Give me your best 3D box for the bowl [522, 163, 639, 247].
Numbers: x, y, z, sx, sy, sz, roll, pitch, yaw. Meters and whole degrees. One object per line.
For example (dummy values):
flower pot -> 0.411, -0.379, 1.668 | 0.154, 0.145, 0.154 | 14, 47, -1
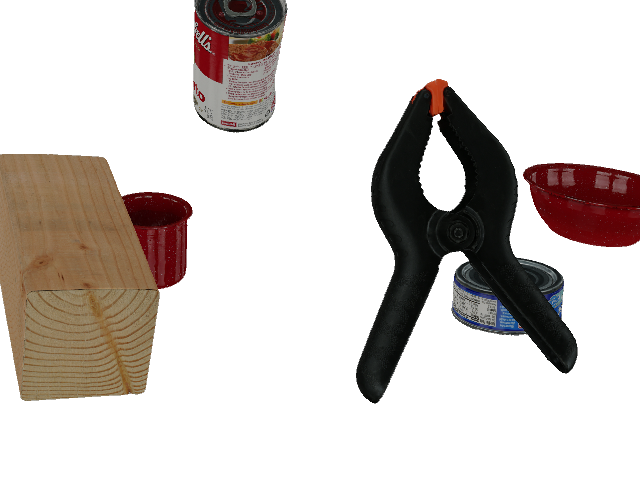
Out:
bowl -> 0.287, -0.034, 1.108 | 0.162, 0.055, 0.162 | 5, 19, -2

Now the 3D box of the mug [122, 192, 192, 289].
mug -> -0.197, -0.003, 1.189 | 0.093, 0.081, 0.117 | -18, 34, -38

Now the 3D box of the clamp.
clamp -> 0.061, 0.004, 0.570 | 0.120, 0.171, 0.039 | -16, -1, -14

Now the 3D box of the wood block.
wood block -> -0.191, 0.020, 0.806 | 0.090, 0.091, 0.206 | 0, 30, -23

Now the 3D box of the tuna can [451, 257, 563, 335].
tuna can -> 0.146, 0.042, 0.832 | 0.086, 0.034, 0.086 | 0, 19, 0

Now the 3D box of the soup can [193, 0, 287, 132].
soup can -> -0.063, -0.142, 0.818 | 0.068, 0.068, 0.102 | 0, -38, -8
